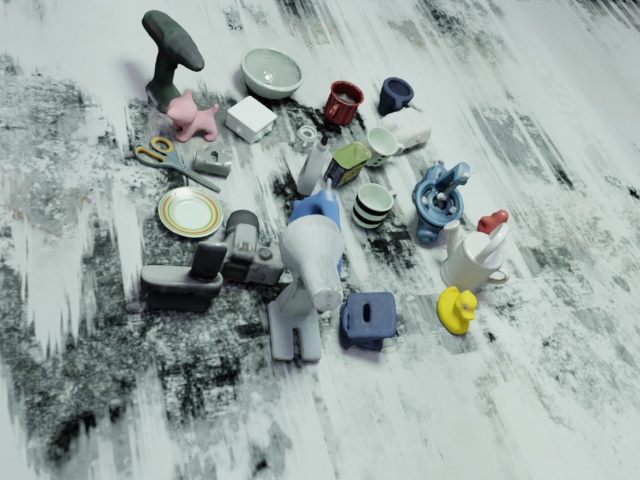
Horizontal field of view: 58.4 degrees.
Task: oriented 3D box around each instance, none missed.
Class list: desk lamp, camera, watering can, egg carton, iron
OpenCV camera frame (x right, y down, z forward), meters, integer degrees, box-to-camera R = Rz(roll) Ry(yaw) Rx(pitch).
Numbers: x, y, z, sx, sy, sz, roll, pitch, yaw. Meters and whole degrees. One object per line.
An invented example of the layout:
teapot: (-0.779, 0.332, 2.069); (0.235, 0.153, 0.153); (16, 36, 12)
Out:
desk lamp: (-0.020, 0.089, 1.060); (0.118, 0.213, 0.203); (4, 54, -19)
camera: (-0.139, 0.005, 1.146); (0.143, 0.100, 0.137); (11, 52, -15)
watering can: (0.347, 0.028, 1.269); (0.173, 0.194, 0.101); (22, 50, -6)
egg carton: (0.226, -0.294, 1.535); (0.151, 0.069, 0.107); (-26, 68, -35)
iron: (0.011, 0.004, 1.182); (0.119, 0.141, 0.258); (5, 54, -19)

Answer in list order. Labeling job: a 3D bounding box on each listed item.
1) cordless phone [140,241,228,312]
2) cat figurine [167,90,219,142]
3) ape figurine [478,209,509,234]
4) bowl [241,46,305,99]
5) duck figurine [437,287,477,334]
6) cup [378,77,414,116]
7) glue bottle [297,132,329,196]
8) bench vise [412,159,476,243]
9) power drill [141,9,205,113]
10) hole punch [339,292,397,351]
cordless phone: (-0.240, 0.047, 1.019); (0.148, 0.185, 0.094); (2, 55, -21)
cat figurine: (-0.287, -0.281, 1.283); (0.128, 0.117, 0.067); (-10, 60, -28)
ape figurine: (0.438, -0.041, 1.422); (0.078, 0.092, 0.076); (32, 50, 2)
bowl: (-0.129, -0.418, 1.475); (0.168, 0.074, 0.167); (11, 52, -15)
duck figurine: (0.304, 0.141, 1.239); (0.078, 0.086, 0.104); (2, 55, -21)
cup: (0.199, -0.374, 1.565); (0.092, 0.095, 0.117); (13, 52, -13)
glue bottle: (-0.010, -0.180, 1.287); (0.037, 0.173, 0.078); (13, 52, -13)
bench vise: (0.278, -0.128, 1.337); (0.122, 0.219, 0.207); (3, 55, -20)
power drill: (-0.333, -0.393, 1.287); (0.076, 0.208, 0.229); (-22, 66, -33)
hole punch: (0.094, 0.158, 1.137); (0.101, 0.091, 0.108); (12, 52, -14)
